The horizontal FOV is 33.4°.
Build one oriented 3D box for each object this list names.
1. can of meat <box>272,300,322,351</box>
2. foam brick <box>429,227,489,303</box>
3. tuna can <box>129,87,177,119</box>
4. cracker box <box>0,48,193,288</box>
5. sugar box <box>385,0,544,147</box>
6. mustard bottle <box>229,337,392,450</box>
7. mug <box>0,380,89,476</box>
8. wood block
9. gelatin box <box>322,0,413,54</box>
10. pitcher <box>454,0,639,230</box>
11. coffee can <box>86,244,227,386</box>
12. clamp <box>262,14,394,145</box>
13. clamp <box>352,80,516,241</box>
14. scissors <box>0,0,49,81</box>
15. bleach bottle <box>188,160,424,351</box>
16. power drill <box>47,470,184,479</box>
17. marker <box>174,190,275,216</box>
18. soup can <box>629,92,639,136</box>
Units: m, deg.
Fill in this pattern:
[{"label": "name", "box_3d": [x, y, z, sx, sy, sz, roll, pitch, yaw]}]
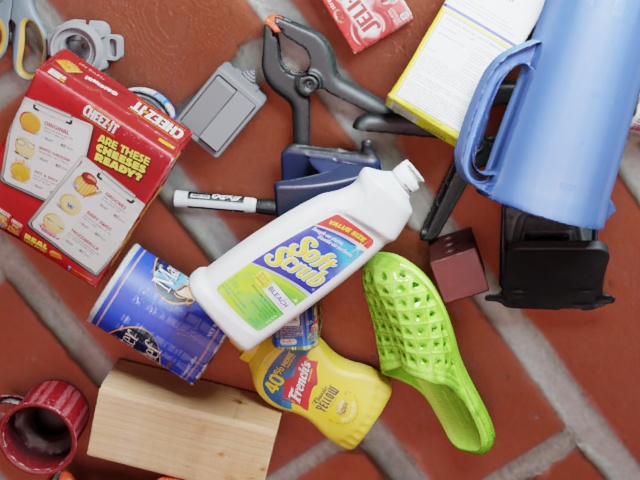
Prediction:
[{"label": "can of meat", "box_3d": [-0.028, 0.066, 1.185, 0.057, 0.102, 0.084, -2, 109, 5]}, {"label": "foam brick", "box_3d": [0.151, 0.027, 1.171, 0.053, 0.078, 0.051, -18, 106, 9]}, {"label": "tuna can", "box_3d": [-0.200, -0.125, 1.175, 0.086, 0.033, 0.086, 1, 107, 4]}, {"label": "cracker box", "box_3d": [-0.257, -0.073, 1.146, 0.164, 0.072, 0.214, 33, 125, -6]}, {"label": "sugar box", "box_3d": [0.150, -0.193, 1.093, 0.093, 0.048, 0.176, 31, 85, 0]}, {"label": "mustard bottle", "box_3d": [-0.019, 0.156, 1.233, 0.191, 0.058, 0.096, 31, 107, -5]}, {"label": "mug", "box_3d": [-0.333, 0.214, 1.262, 0.117, 0.081, 0.093, 20, 107, -2]}, {"label": "wood block", "box_3d": [-0.154, 0.218, 1.245, 0.206, 0.090, 0.090, 14, 107, 1]}, {"label": "gelatin box", "box_3d": [0.045, -0.252, 1.120, 0.073, 0.030, 0.089, -29, 102, 12]}, {"label": "pitcher", "box_3d": [0.241, -0.141, 1.055, 0.145, 0.149, 0.243, 20, 101, 27]}, {"label": "coffee can", "box_3d": [-0.176, 0.084, 1.200, 0.140, 0.102, 0.103, 33, 106, -6]}, {"label": "clamp", "box_3d": [0.001, -0.170, 1.145, 0.120, 0.039, 0.171, -23, 110, 3]}, {"label": "clamp", "box_3d": [0.150, -0.115, 1.141, 0.210, 0.036, 0.164, -37, 112, 10]}, {"label": "scissors", "box_3d": [-0.337, -0.273, 1.151, 0.096, 0.016, 0.202, 0, 106, 5]}, {"label": "bleach bottle", "box_3d": [-0.007, 0.001, 1.077, 0.251, 0.068, 0.102, -38, 104, 11]}, {"label": "power drill", "box_3d": [-0.233, 0.339, 1.288, 0.188, 0.057, 0.184, 4, 132, 8]}, {"label": "marker", "box_3d": [-0.103, -0.041, 1.200, 0.121, 0.020, 0.020, 6, 107, 3]}, {"label": "soup can", "box_3d": [0.370, -0.132, 1.111, 0.102, 0.068, 0.068, 17, 107, 0]}]
